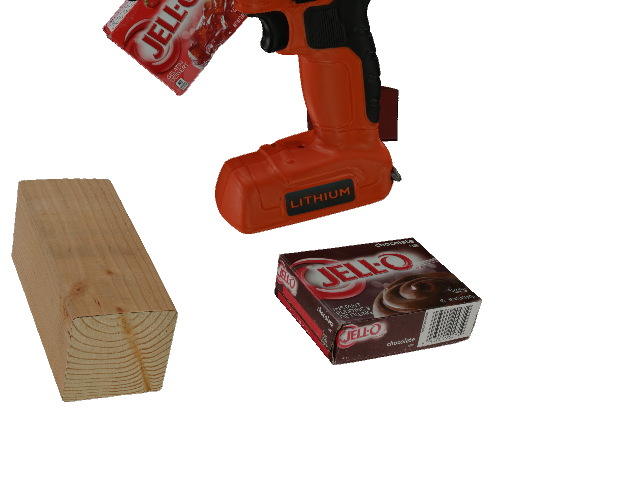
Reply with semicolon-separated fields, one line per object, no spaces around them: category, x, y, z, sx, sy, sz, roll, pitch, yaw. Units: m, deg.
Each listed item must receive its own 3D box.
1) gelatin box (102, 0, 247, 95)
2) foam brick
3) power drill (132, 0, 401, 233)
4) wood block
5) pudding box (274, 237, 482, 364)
gelatin box;-0.106;-0.166;0.800;0.073;0.089;0.030;38;6;-30
foam brick;0.031;-0.124;1.040;0.078;0.051;0.053;-4;15;-20
power drill;-0.024;-0.097;0.576;0.184;0.188;0.057;-13;39;-17
wood block;-0.207;0.037;0.949;0.090;0.091;0.206;-3;36;-28
pudding box;0.037;0.038;0.726;0.113;0.039;0.090;-5;32;-29
